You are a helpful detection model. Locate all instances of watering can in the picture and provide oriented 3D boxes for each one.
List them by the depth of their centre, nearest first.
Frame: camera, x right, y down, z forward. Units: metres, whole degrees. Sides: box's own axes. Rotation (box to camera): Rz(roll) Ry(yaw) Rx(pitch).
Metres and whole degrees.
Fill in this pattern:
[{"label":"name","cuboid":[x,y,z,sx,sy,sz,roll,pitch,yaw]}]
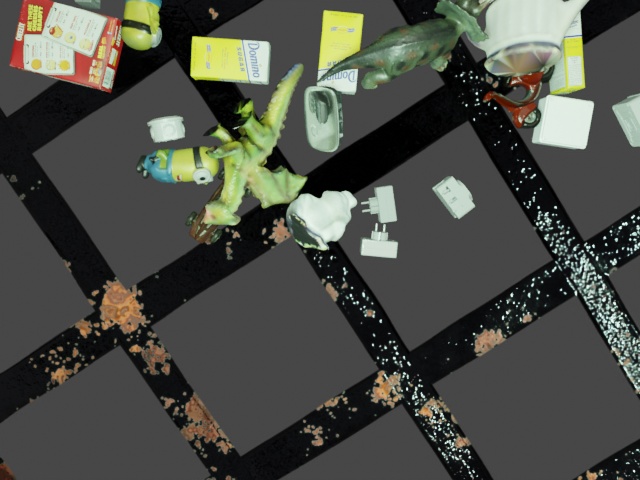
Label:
[{"label":"watering can","cuboid":[0.475,-0.469,1.091,0.347,0.103,0.227,-2,76,35]}]

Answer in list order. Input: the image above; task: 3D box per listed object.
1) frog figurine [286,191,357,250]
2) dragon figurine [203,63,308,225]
[{"label":"frog figurine","cuboid":[0.004,-0.061,1.204,0.138,0.120,0.162,38,58,5]},{"label":"dragon figurine","cuboid":[-0.122,-0.193,1.179,0.414,0.123,0.239,-44,120,-15]}]
